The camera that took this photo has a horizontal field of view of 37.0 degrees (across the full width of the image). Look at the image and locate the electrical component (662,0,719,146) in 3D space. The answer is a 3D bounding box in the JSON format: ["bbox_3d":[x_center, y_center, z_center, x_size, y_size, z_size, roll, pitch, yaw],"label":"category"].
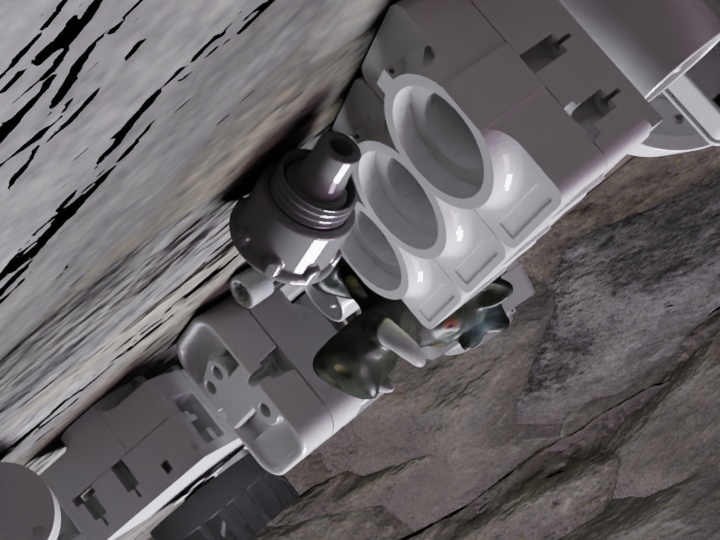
[{"bbox_3d":[0.171,-0.133,0.488,0.109,0.108,0.056,-40,171,6],"label":"electrical component"}]

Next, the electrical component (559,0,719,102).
[{"bbox_3d":[0.110,-0.116,0.403,0.079,0.077,0.043,-43,172,26],"label":"electrical component"}]

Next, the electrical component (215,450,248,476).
[{"bbox_3d":[-0.134,0.175,1.024,0.077,0.065,0.047,-42,172,24],"label":"electrical component"}]

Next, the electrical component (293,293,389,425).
[{"bbox_3d":[-0.029,0.076,0.842,0.062,0.089,0.150,-39,173,1],"label":"electrical component"}]

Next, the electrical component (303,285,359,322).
[{"bbox_3d":[0.000,0.000,0.700,0.077,0.044,0.079,-36,173,-23],"label":"electrical component"}]

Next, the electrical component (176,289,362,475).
[{"bbox_3d":[-0.048,0.057,0.603,0.059,0.095,0.053,-34,171,-40],"label":"electrical component"}]

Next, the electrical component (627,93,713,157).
[{"bbox_3d":[0.165,-0.114,0.598,0.108,0.108,0.060,-39,179,-4],"label":"electrical component"}]

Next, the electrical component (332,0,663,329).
[{"bbox_3d":[0.037,-0.044,0.434,0.062,0.089,0.150,-36,172,-24],"label":"electrical component"}]

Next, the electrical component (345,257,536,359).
[{"bbox_3d":[0.050,0.018,0.784,0.089,0.061,0.150,-32,-170,-17],"label":"electrical component"}]

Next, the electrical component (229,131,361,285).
[{"bbox_3d":[-0.021,-0.028,0.427,0.048,0.048,0.062,-32,163,-47],"label":"electrical component"}]

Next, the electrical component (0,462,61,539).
[{"bbox_3d":[-0.205,0.142,0.500,0.138,0.052,0.073,-37,173,-19],"label":"electrical component"}]

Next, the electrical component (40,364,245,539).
[{"bbox_3d":[-0.118,0.102,0.664,0.089,0.061,0.150,-41,173,12],"label":"electrical component"}]

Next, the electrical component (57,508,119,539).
[{"bbox_3d":[-0.212,0.183,0.685,0.079,0.063,0.121,-41,173,13],"label":"electrical component"}]
